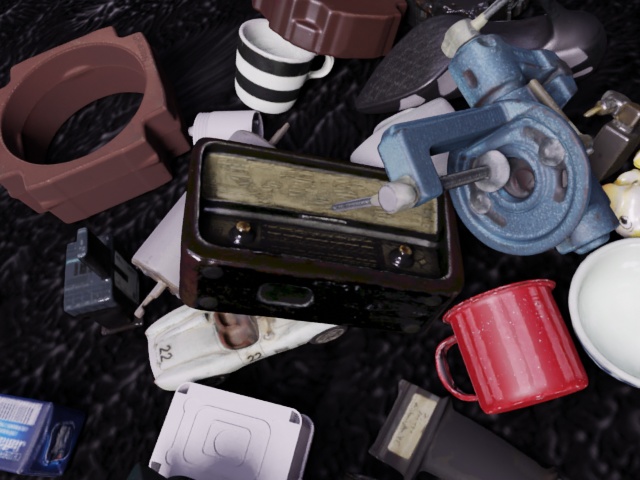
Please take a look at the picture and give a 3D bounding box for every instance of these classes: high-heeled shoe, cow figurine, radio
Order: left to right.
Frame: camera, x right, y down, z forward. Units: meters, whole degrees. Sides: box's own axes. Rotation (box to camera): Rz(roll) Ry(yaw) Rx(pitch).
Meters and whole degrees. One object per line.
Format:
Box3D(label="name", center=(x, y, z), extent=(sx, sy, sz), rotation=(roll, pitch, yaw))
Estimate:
Box3D(label="radio", center=(-0.001, -0.001, 0.452), extent=(0.230, 0.073, 0.131), rotation=(8, 50, -9))
Box3D(label="high-heeled shoe", center=(0.172, -0.178, 0.585), extent=(0.249, 0.145, 0.086), rotation=(-22, 57, 32))
Box3D(label="cow figurine", center=(0.311, -0.037, 0.469), extent=(0.167, 0.068, 0.098), rotation=(-31, 68, -5))

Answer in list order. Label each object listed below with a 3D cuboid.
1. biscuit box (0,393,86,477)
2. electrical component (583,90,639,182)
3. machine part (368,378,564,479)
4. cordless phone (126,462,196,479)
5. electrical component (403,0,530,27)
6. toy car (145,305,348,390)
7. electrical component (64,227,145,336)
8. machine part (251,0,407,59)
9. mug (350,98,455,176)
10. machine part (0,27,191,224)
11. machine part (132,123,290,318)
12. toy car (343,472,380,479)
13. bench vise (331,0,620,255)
Box3D(label="biscuit box", center=(-0.322, 0.166, 0.488), extent=(0.203, 0.062, 0.059), rotation=(5, 64, 13))
Box3D(label="electrical component", center=(0.260, -0.090, 0.492), extent=(0.078, 0.102, 0.045), rotation=(-30, 60, -34))
Box3D(label="machine part", center=(0.113, 0.167, 0.418), extent=(0.139, 0.039, 0.084), rotation=(20, 60, 22))
Box3D(label="cordless phone", center=(-0.045, 0.216, 0.350), extent=(0.184, 0.146, 0.089), rotation=(-6, 41, 24))
Box3D(label="electrical component", center=(0.162, -0.293, 0.634), extent=(0.115, 0.058, 0.134), rotation=(-40, 63, -12))
Box3D(label="toy car", center=(-0.058, 0.074, 0.487), extent=(0.202, 0.056, 0.073), rotation=(-22, 61, 0))
Box3D(label="electrical component", center=(-0.209, 0.035, 0.502), extent=(0.048, 0.119, 0.075), rotation=(-15, 64, 3))
Box3D(label="machine part", center=(0.011, -0.272, 0.612), extent=(0.179, 0.056, 0.179), rotation=(11, 45, -11))
Box3D(label="mug", center=(0.083, -0.089, 0.534), extent=(0.107, 0.080, 0.110), rotation=(-26, 51, 2))
Box3D(label="machine part", center=(-0.263, -0.133, 0.620), extent=(0.201, 0.087, 0.201), rotation=(-24, 60, -2))
Box3D(label="machine part", center=(-0.104, -0.024, 0.537), extent=(0.079, 0.079, 0.243), rotation=(27, 72, 22))
Box3D(label="toy car", center=(0.091, 0.233, 0.378), extent=(0.202, 0.053, 0.089), rotation=(8, 70, 20))
Box3D(label="bench vise", center=(0.126, -0.078, 0.411), extent=(0.240, 0.129, 0.223), rotation=(-19, 87, -35))
